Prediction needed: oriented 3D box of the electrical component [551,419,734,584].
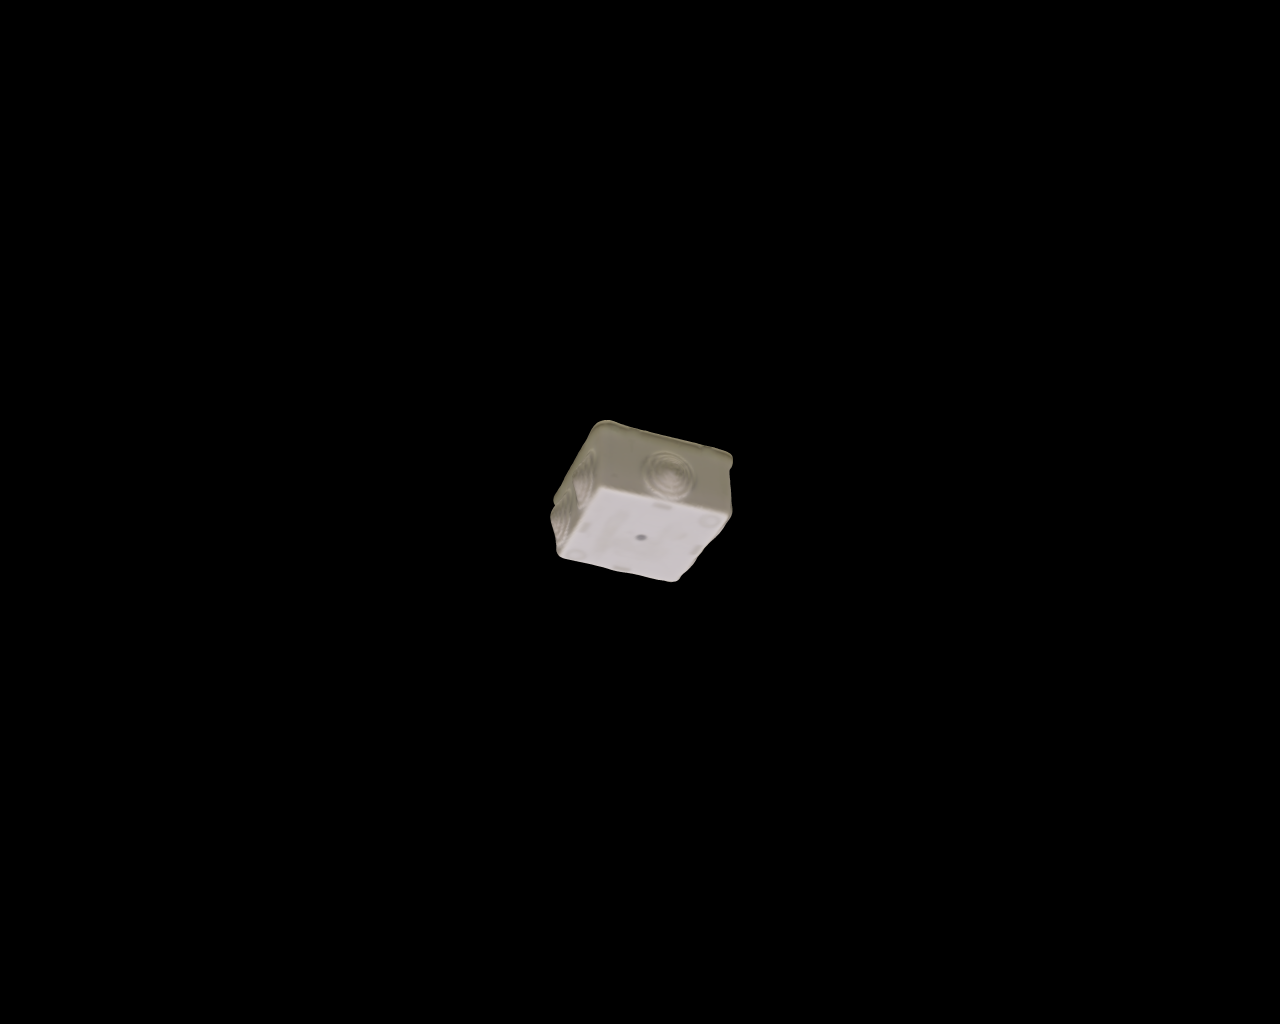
[{"bbox_3d":[0.001,-0.003,0.650,0.100,0.048,0.099,13,-38,-18],"label":"electrical component"}]
